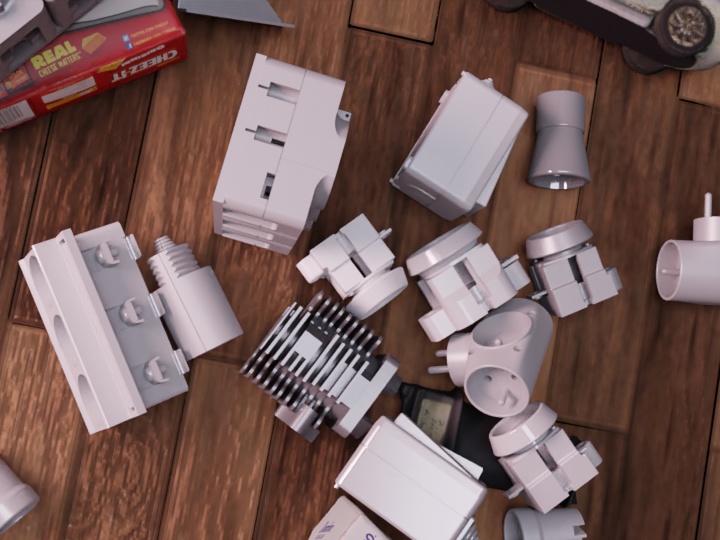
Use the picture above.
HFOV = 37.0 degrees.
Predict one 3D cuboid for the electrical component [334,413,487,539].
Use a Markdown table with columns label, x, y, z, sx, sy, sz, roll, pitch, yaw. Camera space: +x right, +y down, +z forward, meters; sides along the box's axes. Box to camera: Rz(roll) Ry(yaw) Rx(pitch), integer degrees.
| label | x | y | z | sx | sy | sz | roll | pitch | yaw |
| --- | --- | --- | --- | --- | --- | --- | --- | --- | --- |
| electrical component | 0.041 | 0.137 | 0.683 | 0.096 | 0.061 | 0.061 | 34 | 86 | 10 |

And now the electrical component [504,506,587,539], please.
| label | x | y | z | sx | sy | sz | roll | pitch | yaw |
| --- | --- | --- | --- | --- | --- | --- | --- | --- | --- |
| electrical component | 0.127 | 0.181 | 0.736 | 0.046 | 0.040 | 0.040 | -2 | 85 | -13 |

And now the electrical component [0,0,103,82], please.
| label | x | y | z | sx | sy | sz | roll | pitch | yaw |
| --- | --- | --- | --- | --- | --- | --- | --- | --- | --- |
| electrical component | -0.229 | -0.165 | 0.630 | 0.150 | 0.062 | 0.089 | -42 | 90 | -9 |

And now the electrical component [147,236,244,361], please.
| label | x | y | z | sx | sy | sz | roll | pitch | yaw |
| --- | --- | --- | --- | --- | --- | --- | --- | --- | --- |
| electrical component | -0.114 | 0.015 | 0.714 | 0.043 | 0.043 | 0.081 | -26 | 89 | -9 |

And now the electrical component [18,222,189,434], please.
| label | x | y | z | sx | sy | sz | roll | pitch | yaw |
| --- | --- | --- | --- | --- | --- | --- | --- | --- | --- |
| electrical component | -0.163 | 0.036 | 0.694 | 0.063 | 0.079 | 0.121 | -22 | 88 | -31 |

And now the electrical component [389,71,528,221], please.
| label | x | y | z | sx | sy | sz | roll | pitch | yaw |
| --- | --- | --- | --- | --- | --- | --- | --- | --- | --- |
| electrical component | 0.074 | -0.087 | 0.740 | 0.061 | 0.062 | 0.096 | 32 | 82 | -4 |

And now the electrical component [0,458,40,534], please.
| label | x | y | z | sx | sy | sz | roll | pitch | yaw |
| --- | --- | --- | --- | --- | --- | --- | --- | --- | --- |
| electrical component | -0.235 | 0.142 | 0.688 | 0.040 | 0.040 | 0.046 | -41 | 86 | -9 |

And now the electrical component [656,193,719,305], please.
| label | x | y | z | sx | sy | sz | roll | pitch | yaw |
| --- | --- | --- | --- | --- | --- | --- | --- | --- | --- |
| electrical component | 0.257 | -0.015 | 0.768 | 0.077 | 0.044 | 0.079 | 4 | 85 | -8 |

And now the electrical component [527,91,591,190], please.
| label | x | y | z | sx | sy | sz | roll | pitch | yaw |
| --- | --- | --- | --- | --- | --- | --- | --- | --- | --- |
| electrical component | 0.142 | -0.094 | 0.761 | 0.044 | 0.044 | 0.065 | 5 | 80 | -8 |

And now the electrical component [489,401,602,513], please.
| label | x | y | z | sx | sy | sz | roll | pitch | yaw |
| --- | --- | --- | --- | --- | --- | --- | --- | --- | --- |
| electrical component | 0.116 | 0.120 | 0.699 | 0.066 | 0.048 | 0.055 | -35 | 93 | -9 |

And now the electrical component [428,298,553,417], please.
| label | x | y | z | sx | sy | sz | roll | pitch | yaw |
| --- | --- | --- | --- | --- | --- | --- | --- | --- | --- |
| electrical component | 0.085 | 0.059 | 0.728 | 0.079 | 0.077 | 0.044 | -7 | 120 | 28 |

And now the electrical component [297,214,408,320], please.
| label | x | y | z | sx | sy | sz | roll | pitch | yaw |
| --- | --- | --- | --- | --- | --- | --- | --- | --- | --- |
| electrical component | 0.000 | 0.000 | 0.731 | 0.066 | 0.048 | 0.055 | -36 | 83 | -9 |

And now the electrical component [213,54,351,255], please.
| label | x | y | z | sx | sy | sz | roll | pitch | yaw |
| --- | --- | --- | --- | --- | --- | --- | --- | --- | --- |
| electrical component | -0.050 | -0.065 | 0.675 | 0.062 | 0.150 | 0.089 | 16 | 83 | -6 |

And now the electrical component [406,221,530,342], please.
| label | x | y | z | sx | sy | sz | roll | pitch | yaw |
| --- | --- | --- | --- | --- | --- | --- | --- | --- | --- |
| electrical component | 0.068 | 0.004 | 0.734 | 0.078 | 0.058 | 0.057 | -32 | 93 | -9 |

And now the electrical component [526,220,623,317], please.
| label | x | y | z | sx | sy | sz | roll | pitch | yaw |
| --- | --- | --- | --- | --- | --- | --- | --- | --- | --- |
| electrical component | 0.145 | -0.002 | 0.751 | 0.066 | 0.048 | 0.055 | -22 | 96 | -9 |
